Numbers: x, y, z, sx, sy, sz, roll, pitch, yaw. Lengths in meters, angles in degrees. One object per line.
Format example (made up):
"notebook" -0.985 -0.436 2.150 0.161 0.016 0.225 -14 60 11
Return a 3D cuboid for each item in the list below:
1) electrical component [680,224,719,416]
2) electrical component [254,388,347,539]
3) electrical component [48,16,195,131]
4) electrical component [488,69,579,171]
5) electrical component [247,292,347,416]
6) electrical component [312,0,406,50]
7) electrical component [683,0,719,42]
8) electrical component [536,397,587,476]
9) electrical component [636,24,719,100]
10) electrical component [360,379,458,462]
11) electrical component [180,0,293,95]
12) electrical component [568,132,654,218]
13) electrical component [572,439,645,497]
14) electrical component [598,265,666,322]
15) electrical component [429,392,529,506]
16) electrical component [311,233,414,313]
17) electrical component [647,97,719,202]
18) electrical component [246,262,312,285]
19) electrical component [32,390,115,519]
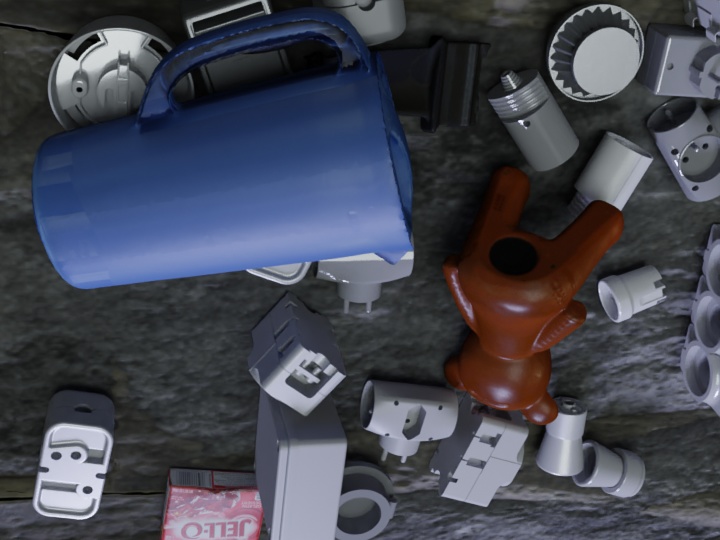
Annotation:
"electrical component" 0.332 0.044 0.935 0.062 0.089 0.150 -1 118 -11
"electrical component" -0.052 0.157 0.907 0.056 0.108 0.108 0 117 -14
"electrical component" -0.167 -0.130 0.758 0.099 0.064 0.099 -5 118 -9
"electrical component" 0.133 -0.121 0.835 0.043 0.043 0.081 -34 119 7
"electrical component" -0.054 0.070 0.871 0.050 0.089 0.055 37 105 -25
"electrical component" -0.003 -0.190 0.742 0.054 0.095 0.059 -12 119 -5
"electrical component" 0.284 -0.197 0.781 0.063 0.121 0.078 -15 119 0
"electrical component" 0.188 0.150 0.991 0.044 0.044 0.065 -1 113 -11
"electrical component" 0.270 -0.154 0.826 0.083 0.075 0.047 1 117 -12
"electrical component" 0.039 0.137 0.952 0.077 0.043 0.079 8 115 -15
"electrical component" -0.084 -0.150 0.766 0.062 0.061 0.096 -18 119 -2
"electrical component" 0.199 -0.067 0.877 0.043 0.043 0.081 20 112 -20
"electrical component" 0.235 0.188 1.017 0.055 0.045 0.045 18 112 -20
"electrical component" 0.236 0.019 0.933 0.046 0.040 0.040 -20 119 -7
"electrical component" 0.111 0.163 0.976 0.056 0.050 0.089 17 113 -19
"electrical component" 0.000 0.000 0.871 0.077 0.044 0.079 -1 117 -11
"electrical component" 0.284 -0.108 0.872 0.079 0.044 0.077 -35 119 8
"electrical component" -0.056 -0.046 0.828 0.054 0.059 0.095 20 112 -20
"electrical component" -0.237 0.150 0.894 0.054 0.059 0.095 10 115 -16
